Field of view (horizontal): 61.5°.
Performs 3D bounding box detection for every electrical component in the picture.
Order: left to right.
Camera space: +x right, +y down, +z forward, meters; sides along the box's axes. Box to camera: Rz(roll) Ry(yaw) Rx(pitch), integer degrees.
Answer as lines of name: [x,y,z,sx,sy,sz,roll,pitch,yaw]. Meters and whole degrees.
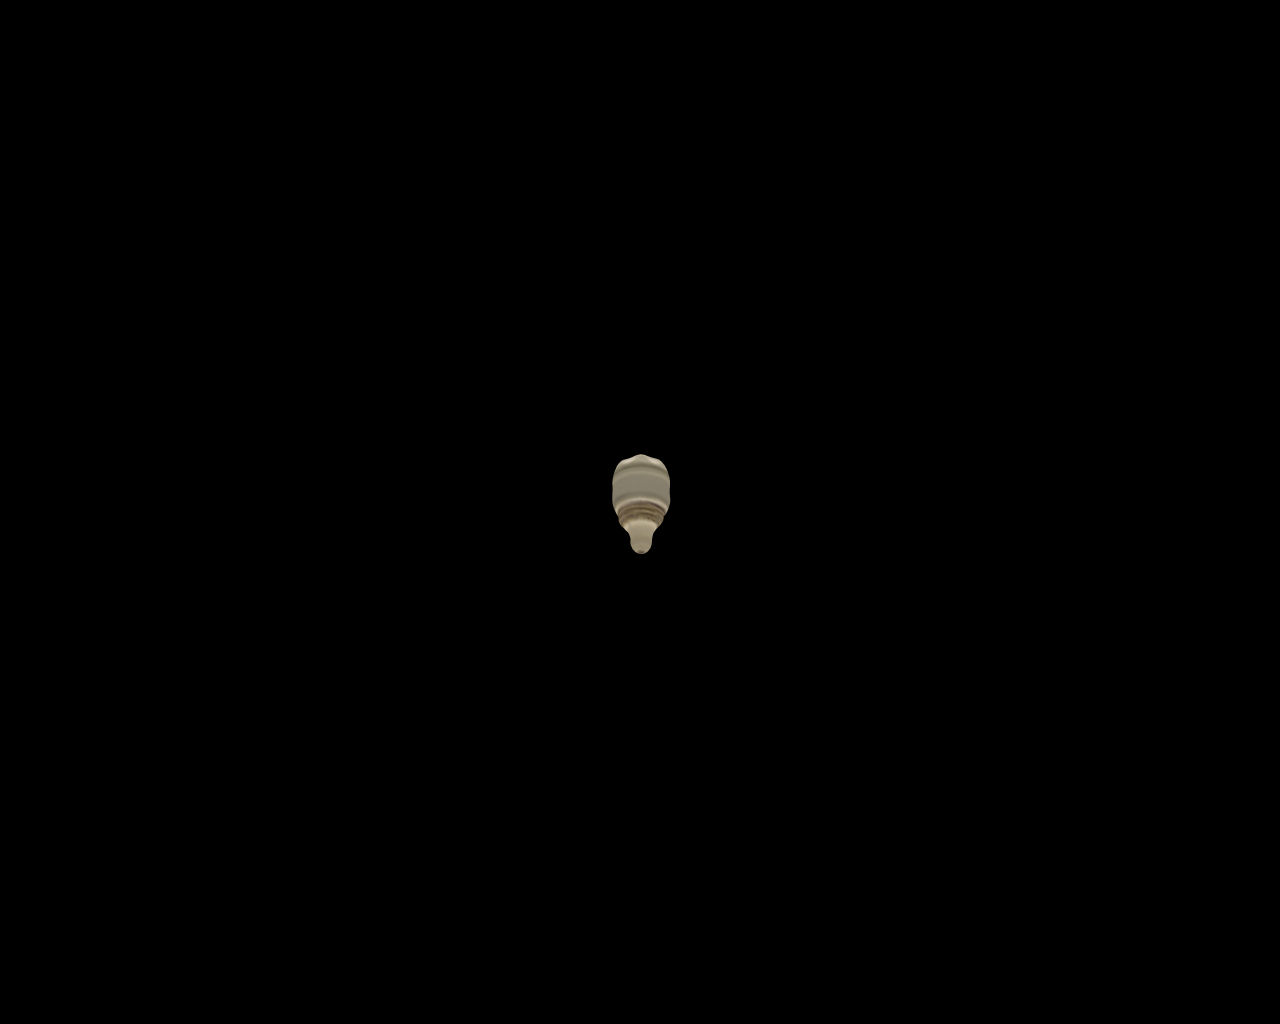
electrical component: [0.001,-0.003,0.650,0.035,0.061,0.035,0,-28,0]
